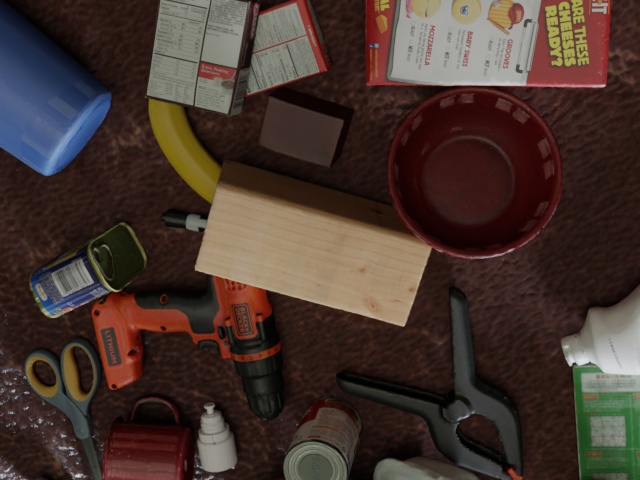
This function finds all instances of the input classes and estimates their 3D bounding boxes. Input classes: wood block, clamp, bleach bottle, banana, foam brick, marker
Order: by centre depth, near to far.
[{"bbox_3d":[0.348,0.061,1.006,0.251,0.068,0.102,-21,101,19],"label":"bleach bottle"},{"bbox_3d":[-0.007,0.001,1.022,0.206,0.091,0.090,15,109,-5],"label":"wood block"},{"bbox_3d":[-0.014,-0.109,1.031,0.078,0.051,0.053,19,111,5],"label":"foam brick"},{"bbox_3d":[-0.116,-0.087,1.065,0.070,0.037,0.198,-29,99,17],"label":"banana"},{"bbox_3d":[0.129,0.170,1.094,0.165,0.036,0.210,-32,98,18],"label":"clamp"},{"bbox_3d":[-0.105,-0.014,1.094,0.121,0.020,0.020,10,108,8],"label":"marker"}]

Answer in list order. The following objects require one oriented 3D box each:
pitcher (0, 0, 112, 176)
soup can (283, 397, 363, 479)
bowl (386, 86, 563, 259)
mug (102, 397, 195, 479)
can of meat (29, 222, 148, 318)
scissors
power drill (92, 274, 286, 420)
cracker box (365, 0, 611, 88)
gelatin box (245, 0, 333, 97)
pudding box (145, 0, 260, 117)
[{"bbox_3d":[-0.335,-0.165,1.040,0.243,0.144,0.149,37,147,-5],"label":"pitcher"},{"bbox_3d":[0.004,0.213,1.097,0.068,0.102,0.068,3,107,10],"label":"soup can"},{"bbox_3d":[0.141,-0.060,0.996,0.162,0.055,0.162,0,82,2],"label":"bowl"},{"bbox_3d":[-0.181,0.228,1.153,0.081,0.093,0.117,2,70,5],"label":"mug"},{"bbox_3d":[-0.237,0.031,1.091,0.084,0.102,0.057,-24,100,19],"label":"can of meat"},{"bbox_3d":[-0.284,0.203,1.197,0.096,0.016,0.202,7,108,10],"label":"scissors"},{"bbox_3d":[-0.134,0.109,1.119,0.188,0.057,0.184,-8,101,11],"label":"power drill"},{"bbox_3d":[0.149,-0.222,0.955,0.214,0.072,0.164,2,107,10],"label":"cracker box"},{"bbox_3d":[-0.042,-0.186,1.025,0.089,0.030,0.073,-15,103,17],"label":"gelatin box"},{"bbox_3d":[-0.111,-0.180,1.005,0.090,0.039,0.113,14,105,10],"label":"pudding box"}]
